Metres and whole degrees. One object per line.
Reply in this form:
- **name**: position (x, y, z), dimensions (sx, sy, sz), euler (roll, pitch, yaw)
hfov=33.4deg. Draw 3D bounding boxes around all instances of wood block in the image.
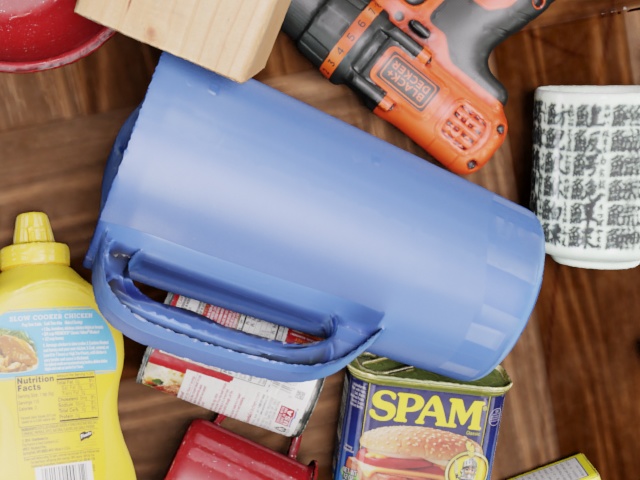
- **wood block**: position (-0.034, -0.193, 0.522), dimensions (0.090, 0.090, 0.206), euler (23, 105, -2)

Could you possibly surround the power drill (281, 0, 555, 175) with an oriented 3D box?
- **power drill**: position (0.072, -0.159, 0.614), dimensions (0.184, 0.057, 0.188), euler (39, 97, -4)

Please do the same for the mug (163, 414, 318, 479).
- **mug**: position (-0.052, 0.150, 0.649), dimensions (0.081, 0.093, 0.117), euler (25, 66, -3)

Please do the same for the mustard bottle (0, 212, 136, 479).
- **mustard bottle**: position (-0.161, 0.078, 0.621), dimensions (0.096, 0.058, 0.191), euler (-1, 79, -32)

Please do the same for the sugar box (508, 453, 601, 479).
- **sugar box**: position (0.104, 0.212, 0.686), dimensions (0.176, 0.048, 0.093), euler (-19, 100, 3)

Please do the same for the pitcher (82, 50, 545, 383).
- **pitcher**: position (-0.004, 0.001, 0.596), dimensions (0.242, 0.145, 0.149), euler (21, 94, -10)

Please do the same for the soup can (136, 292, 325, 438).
- **soup can**: position (-0.050, 0.070, 0.636), dimensions (0.102, 0.068, 0.068), euler (20, 98, -4)

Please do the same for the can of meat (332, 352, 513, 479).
- **can of meat**: position (0.060, 0.117, 0.661), dimensions (0.102, 0.057, 0.084), euler (7, 102, -4)

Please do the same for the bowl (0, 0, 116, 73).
- **bowl**: position (-0.174, -0.169, 0.586), dimensions (0.162, 0.055, 0.162), euler (-2, 106, -7)
